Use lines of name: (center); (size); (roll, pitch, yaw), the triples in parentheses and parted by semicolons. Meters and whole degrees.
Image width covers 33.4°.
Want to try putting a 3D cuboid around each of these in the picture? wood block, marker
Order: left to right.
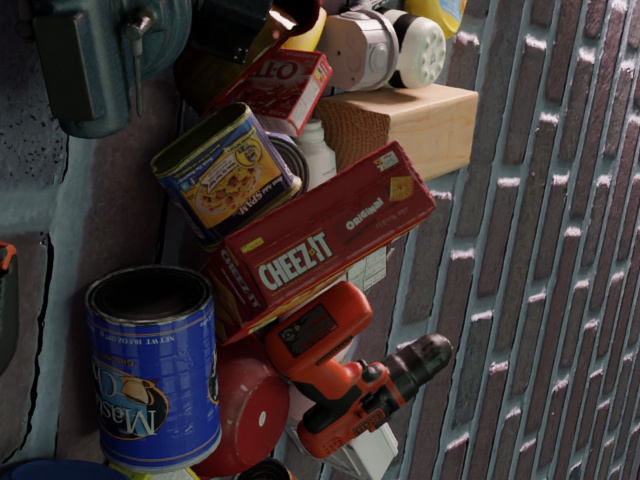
marker: (0.056, -0.252, 1.121); (0.120, 0.020, 0.020); (-41, 136, -45)
wood block: (0.083, -0.113, 1.157); (0.205, 0.091, 0.090); (-22, 122, -55)

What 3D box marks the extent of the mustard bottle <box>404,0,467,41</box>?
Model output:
mustard bottle: (0.135, -0.288, 1.198); (0.096, 0.058, 0.191); (13, 91, -62)

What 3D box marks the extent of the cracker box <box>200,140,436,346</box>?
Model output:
cracker box: (-0.015, 0.010, 0.899); (0.164, 0.072, 0.214); (-31, 177, -19)

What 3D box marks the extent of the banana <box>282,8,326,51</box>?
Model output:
banana: (-0.040, -0.135, 0.999); (0.069, 0.037, 0.198); (32, 76, -79)

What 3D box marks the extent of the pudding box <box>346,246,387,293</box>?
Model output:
pudding box: (0.039, 0.005, 1.190); (0.089, 0.039, 0.113); (-34, 132, -50)

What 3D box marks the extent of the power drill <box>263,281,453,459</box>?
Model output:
power drill: (0.037, 0.120, 1.041); (0.184, 0.057, 0.187); (-37, 139, -6)

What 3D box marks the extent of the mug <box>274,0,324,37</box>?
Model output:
mug: (-0.034, -0.244, 0.917); (0.117, 0.093, 0.081); (41, 56, -18)

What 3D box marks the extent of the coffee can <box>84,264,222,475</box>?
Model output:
coffee can: (-0.135, 0.104, 0.874); (0.102, 0.103, 0.140); (-33, 130, -49)

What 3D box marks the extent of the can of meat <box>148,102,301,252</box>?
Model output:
can of meat: (-0.081, -0.054, 0.895); (0.102, 0.057, 0.084); (-38, 118, -8)

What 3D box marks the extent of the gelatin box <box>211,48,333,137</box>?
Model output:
gelatin box: (-0.044, -0.133, 0.934); (0.073, 0.089, 0.030); (-63, 146, -20)

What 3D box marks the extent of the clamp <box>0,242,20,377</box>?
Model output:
clamp: (-0.263, 0.096, 0.720); (0.164, 0.036, 0.210); (27, 78, -60)

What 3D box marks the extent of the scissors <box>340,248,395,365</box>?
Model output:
scissors: (0.033, 0.074, 1.232); (0.201, 0.016, 0.096); (-64, 149, -18)

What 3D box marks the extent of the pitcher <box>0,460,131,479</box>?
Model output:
pitcher: (-0.216, 0.299, 0.818); (0.149, 0.145, 0.243); (-9, 107, -71)

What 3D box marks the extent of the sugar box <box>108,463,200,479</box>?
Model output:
sugar box: (-0.146, 0.253, 0.982); (0.093, 0.048, 0.176); (-59, 150, -26)

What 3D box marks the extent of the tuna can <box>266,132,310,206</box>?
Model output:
tuna can: (-0.055, -0.059, 0.959); (0.086, 0.034, 0.086); (-6, 116, -13)

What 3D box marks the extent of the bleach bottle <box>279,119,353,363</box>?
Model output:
bleach bottle: (-0.007, 0.001, 1.083); (0.102, 0.068, 0.251); (-47, 139, -66)

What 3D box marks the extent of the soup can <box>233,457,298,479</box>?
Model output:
soup can: (-0.046, 0.282, 1.140); (0.068, 0.069, 0.102); (-61, 148, -22)

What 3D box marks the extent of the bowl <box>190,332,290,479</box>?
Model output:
bowl: (-0.077, 0.169, 1.050); (0.161, 0.055, 0.162); (-31, 128, -51)
